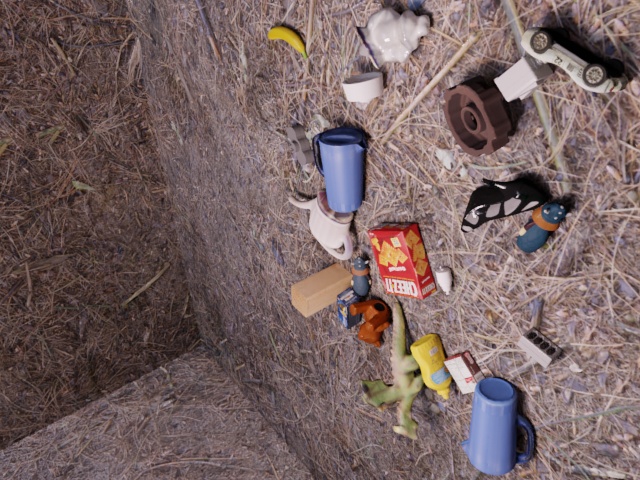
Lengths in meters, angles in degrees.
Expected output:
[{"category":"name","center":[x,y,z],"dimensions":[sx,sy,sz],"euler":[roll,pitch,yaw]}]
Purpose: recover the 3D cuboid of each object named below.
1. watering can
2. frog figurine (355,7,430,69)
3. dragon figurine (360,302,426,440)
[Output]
[{"category":"watering can","center":[0.005,-0.088,1.747],"dimensions":[0.352,0.105,0.219],"euler":[50,145,25]},{"category":"frog figurine","center":[0.185,-0.494,1.226],"dimensions":[0.158,0.123,0.138],"euler":[-23,81,23]},{"category":"dragon figurine","center":[0.233,0.427,1.619],"dimensions":[0.121,0.245,0.409],"euler":[-18,97,64]}]
